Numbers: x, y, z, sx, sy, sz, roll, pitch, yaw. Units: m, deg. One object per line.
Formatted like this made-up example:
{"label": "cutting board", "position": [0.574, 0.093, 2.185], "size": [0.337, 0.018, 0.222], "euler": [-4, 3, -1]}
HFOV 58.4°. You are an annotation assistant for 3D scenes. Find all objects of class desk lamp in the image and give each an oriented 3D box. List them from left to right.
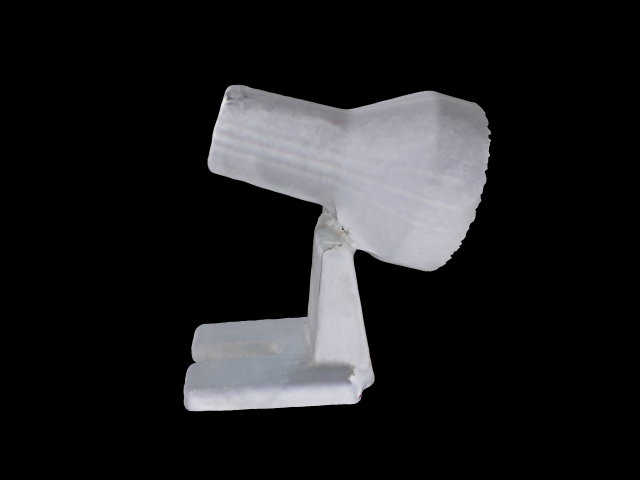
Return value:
{"label": "desk lamp", "position": [0.004, 0.001, 0.400], "size": [0.203, 0.214, 0.118], "euler": [-3, 19, -7]}
